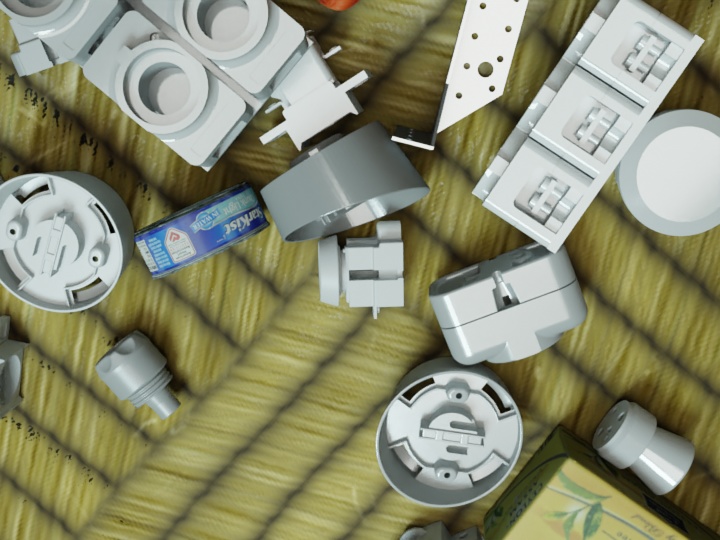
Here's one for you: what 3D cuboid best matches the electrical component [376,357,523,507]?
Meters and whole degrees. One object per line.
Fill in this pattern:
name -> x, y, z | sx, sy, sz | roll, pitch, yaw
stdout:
electrical component -> 0.062, 0.110, 0.741 | 0.099, 0.064, 0.099 | 1, 103, 4

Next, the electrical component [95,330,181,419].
electrical component -> -0.153, 0.077, 0.761 | 0.043, 0.043, 0.062 | -38, 99, 11

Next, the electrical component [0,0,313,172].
electrical component -> -0.135, -0.160, 0.649 | 0.186, 0.060, 0.105 | 40, 93, -3

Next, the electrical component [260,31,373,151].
electrical component -> -0.035, -0.118, 0.708 | 0.081, 0.042, 0.063 | -32, 95, 10

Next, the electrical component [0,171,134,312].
electrical component -> -0.204, -0.021, 0.731 | 0.099, 0.064, 0.099 | 1, 103, 4

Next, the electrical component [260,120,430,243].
electrical component -> -0.012, -0.052, 0.695 | 0.099, 0.099, 0.064 | -30, 93, 10

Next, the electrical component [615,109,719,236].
electrical component -> 0.206, -0.065, 0.697 | 0.080, 0.051, 0.080 | 1, 103, 4

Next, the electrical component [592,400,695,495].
electrical component -> 0.196, 0.122, 0.744 | 0.055, 0.045, 0.045 | 35, 103, -3

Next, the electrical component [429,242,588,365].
electrical component -> 0.101, 0.024, 0.724 | 0.095, 0.053, 0.059 | -21, 100, 8

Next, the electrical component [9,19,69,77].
electrical component -> -0.206, -0.164, 0.708 | 0.066, 0.048, 0.055 | -17, 109, 8

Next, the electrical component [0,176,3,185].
electrical component -> -0.303, -0.037, 0.736 | 0.108, 0.060, 0.108 | 1, 103, 4

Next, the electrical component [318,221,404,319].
electrical component -> 0.000, 0.000, 0.731 | 0.055, 0.048, 0.066 | -2, 103, -3

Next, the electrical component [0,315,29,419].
electrical component -> -0.278, 0.074, 0.770 | 0.064, 0.042, 0.081 | 11, 103, 3

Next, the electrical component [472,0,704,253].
electrical component -> 0.138, -0.095, 0.673 | 0.062, 0.089, 0.150 | 34, 103, 2
